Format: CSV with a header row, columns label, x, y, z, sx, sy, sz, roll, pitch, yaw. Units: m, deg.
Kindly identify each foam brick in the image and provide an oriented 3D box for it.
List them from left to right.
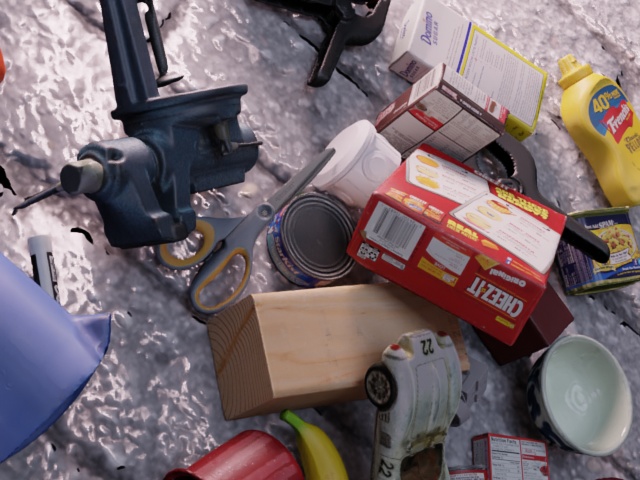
label,x,y,z,sx,sy,sz,roll,pitch,yaw
foam brick,0.204,0.083,1.069,0.052,0.078,0.051,-36,90,-37

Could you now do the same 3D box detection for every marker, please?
label,x,y,z,sx,sy,sz,roll,pitch,yaw
marker,-0.215,0.055,0.850,0.020,0.020,0.121,-3,73,-33

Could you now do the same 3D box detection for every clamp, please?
label,x,y,z,sx,sy,sz,roll,pitch,yaw
clamp,0.008,-0.237,1.100,0.120,0.039,0.171,55,47,-8
clamp,0.188,-0.040,1.121,0.164,0.036,0.210,-21,70,-20

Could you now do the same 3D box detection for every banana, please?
label,x,y,z,sx,sy,sz,roll,pitch,yaw
banana,0.000,0.242,0.899,0.069,0.037,0.198,4,70,-32

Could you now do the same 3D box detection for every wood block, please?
label,x,y,z,sx,sy,sz,roll,pitch,yaw
wood block,0.018,0.093,0.939,0.205,0.091,0.090,-3,72,-33

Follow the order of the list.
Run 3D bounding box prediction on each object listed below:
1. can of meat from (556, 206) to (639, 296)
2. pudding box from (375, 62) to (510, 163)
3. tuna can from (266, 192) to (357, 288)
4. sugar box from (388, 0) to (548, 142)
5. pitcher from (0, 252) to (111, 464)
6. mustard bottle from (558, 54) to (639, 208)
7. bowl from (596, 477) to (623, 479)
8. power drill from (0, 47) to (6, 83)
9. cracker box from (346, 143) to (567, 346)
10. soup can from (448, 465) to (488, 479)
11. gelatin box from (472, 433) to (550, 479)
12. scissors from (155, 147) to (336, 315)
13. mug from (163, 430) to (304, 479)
label,x,y,z,sx,sy,sz,roll,pitch,yaw
can of meat,0.305,0.013,1.176,0.101,0.058,0.084,-6,76,-34
pudding box,0.120,-0.116,1.075,0.090,0.114,0.039,32,54,-19
tuna can,-0.007,0.001,0.996,0.086,0.034,0.086,12,65,-28
sugar box,0.165,-0.186,1.176,0.176,0.048,0.093,29,58,-16
pitcher,-0.283,0.053,0.751,0.243,0.145,0.149,45,42,-5
mustard bottle,0.336,-0.133,1.254,0.096,0.058,0.191,-30,88,-34
bowl,0.276,0.315,1.034,0.161,0.055,0.162,12,65,-28
power drill,-0.351,-0.195,0.827,0.187,0.057,0.184,-18,92,-34
cracker box,0.131,-0.004,0.977,0.164,0.072,0.213,29,22,7
soup can,0.123,0.257,0.953,0.068,0.069,0.102,5,69,-31
gelatin box,0.184,0.234,1.026,0.073,0.030,0.089,12,65,-27
scissors,-0.071,-0.027,0.951,0.096,0.016,0.201,31,68,-4
mug,-0.061,0.214,0.846,0.081,0.093,0.117,-29,103,-42
